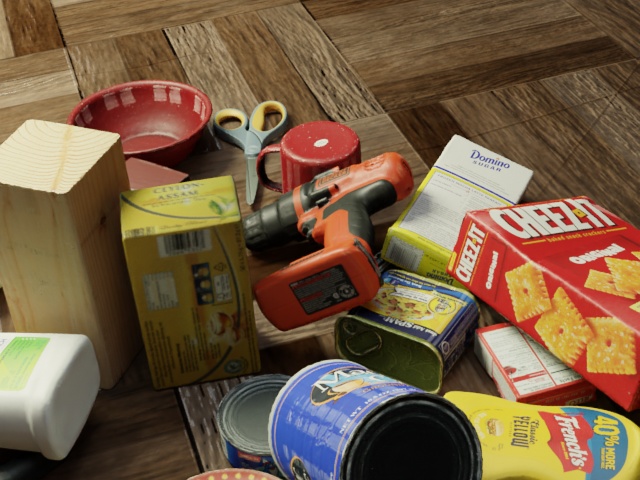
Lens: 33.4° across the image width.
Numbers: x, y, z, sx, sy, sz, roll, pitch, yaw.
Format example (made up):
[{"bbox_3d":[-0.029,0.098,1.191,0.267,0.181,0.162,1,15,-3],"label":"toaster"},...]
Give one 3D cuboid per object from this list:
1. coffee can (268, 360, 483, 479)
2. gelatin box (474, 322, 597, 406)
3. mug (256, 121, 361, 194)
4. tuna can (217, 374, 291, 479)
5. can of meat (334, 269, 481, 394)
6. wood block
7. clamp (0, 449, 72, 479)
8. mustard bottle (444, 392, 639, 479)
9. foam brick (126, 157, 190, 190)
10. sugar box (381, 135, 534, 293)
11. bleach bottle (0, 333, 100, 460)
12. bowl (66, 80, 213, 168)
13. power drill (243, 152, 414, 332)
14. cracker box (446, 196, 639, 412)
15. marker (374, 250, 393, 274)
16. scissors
[{"bbox_3d":[0.034,0.144,0.744,0.102,0.103,0.140,-19,10,-20],"label":"coffee can"},{"bbox_3d":[0.179,0.104,0.890,0.073,0.030,0.089,-12,39,-12],"label":"gelatin box"},{"bbox_3d":[-0.009,-0.069,1.090,0.117,0.081,0.093,10,40,17],"label":"mug"},{"bbox_3d":[-0.038,0.148,0.848,0.086,0.034,0.086,-2,37,2],"label":"tuna can"},{"bbox_3d":[0.077,0.075,0.915,0.102,0.057,0.083,18,41,26],"label":"can of meat"},{"bbox_3d":[-0.208,0.015,0.896,0.090,0.206,0.090,11,39,18],"label":"wood block"},{"bbox_3d":[-0.260,0.196,0.802,0.120,0.039,0.171,-5,35,7],"label":"clamp"},{"bbox_3d":[0.182,0.163,0.789,0.192,0.058,0.096,5,33,11],"label":"mustard bottle"},{"bbox_3d":[-0.176,-0.043,1.095,0.078,0.053,0.051,17,42,26],"label":"foam brick"},{"bbox_3d":[0.136,-0.026,1.038,0.093,0.048,0.176,27,42,11],"label":"sugar box"},{"bbox_3d":[-0.310,0.117,0.848,0.251,0.068,0.102,1,33,11],"label":"bleach bottle"},{"bbox_3d":[-0.197,-0.118,1.191,0.162,0.055,0.162,-3,37,2],"label":"bowl"},{"bbox_3d":[-0.006,0.001,0.966,0.185,0.057,0.187,-24,27,21],"label":"power drill"},{"bbox_3d":[0.239,0.042,0.894,0.163,0.072,0.214,-7,34,-37],"label":"cracker box"},{"bbox_3d":[0.054,0.025,1.013,0.020,0.020,0.120,23,45,31],"label":"marker"},{"bbox_3d":[-0.091,-0.101,1.192,0.096,0.016,0.201,5,38,14],"label":"scissors"}]
